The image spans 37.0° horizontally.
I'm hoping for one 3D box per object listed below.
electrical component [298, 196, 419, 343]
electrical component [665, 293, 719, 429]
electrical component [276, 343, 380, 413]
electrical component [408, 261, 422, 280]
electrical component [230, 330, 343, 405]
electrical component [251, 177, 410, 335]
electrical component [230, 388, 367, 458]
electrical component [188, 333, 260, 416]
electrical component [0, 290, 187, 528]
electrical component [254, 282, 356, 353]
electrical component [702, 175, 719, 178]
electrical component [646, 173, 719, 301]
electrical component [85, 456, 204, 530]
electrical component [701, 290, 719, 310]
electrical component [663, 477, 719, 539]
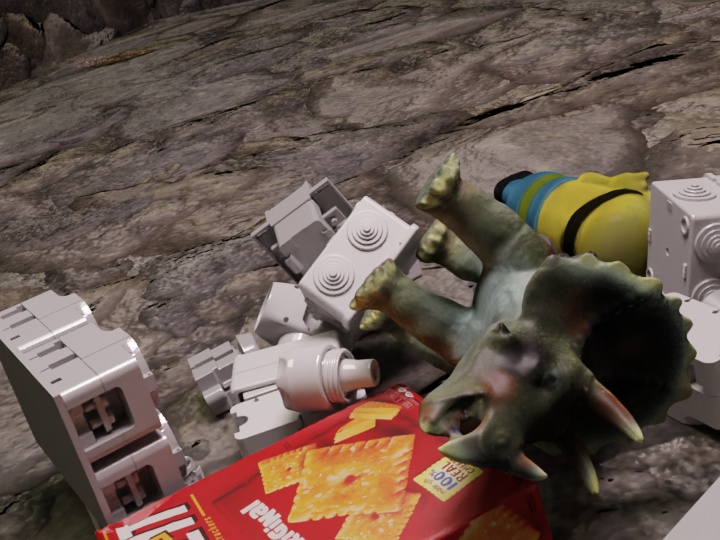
[{"bbox_3d":[0.000,0.000,0.806,0.099,0.048,0.099,-53,-10,-9],"label":"electrical component"},{"bbox_3d":[0.212,0.059,0.678,0.050,0.055,0.089,-24,23,-18],"label":"electrical component"},{"bbox_3d":[-0.019,0.068,0.684,0.062,0.043,0.043,-7,24,22],"label":"electrical component"},{"bbox_3d":[0.010,-0.020,0.980,0.066,0.076,0.047,-29,25,-26],"label":"electrical component"},{"bbox_3d":[-0.040,0.089,0.777,0.096,0.061,0.061,-15,22,3],"label":"electrical component"},{"bbox_3d":[-0.021,-0.006,0.894,0.079,0.121,0.063,-36,34,10],"label":"electrical component"},{"bbox_3d":[-0.035,0.112,0.728,0.089,0.055,0.050,-19,22,-4],"label":"electrical component"},{"bbox_3d":[-0.103,0.081,0.865,0.055,0.048,0.066,-28,23,-7],"label":"electrical component"},{"bbox_3d":[-0.181,0.087,0.710,0.060,0.105,0.186,-26,24,-24],"label":"electrical component"},{"bbox_3d":[-0.046,0.057,0.850,0.077,0.043,0.079,22,53,-8],"label":"electrical component"},{"bbox_3d":[0.294,-0.058,0.915,0.062,0.043,0.043,-2,26,35],"label":"electrical component"},{"bbox_3d":[0.244,-0.015,0.777,0.048,0.099,0.099,-5,22,-4],"label":"electrical component"},{"bbox_3d":[-0.143,0.151,0.733,0.064,0.042,0.081,0,28,32],"label":"electrical component"},{"bbox_3d":[0.253,0.041,0.707,0.045,0.045,0.055,-22,23,-13],"label":"electrical component"},{"bbox_3d":[0.196,0.142,0.487,0.150,0.061,0.089,-33,27,-35],"label":"electrical component"}]
